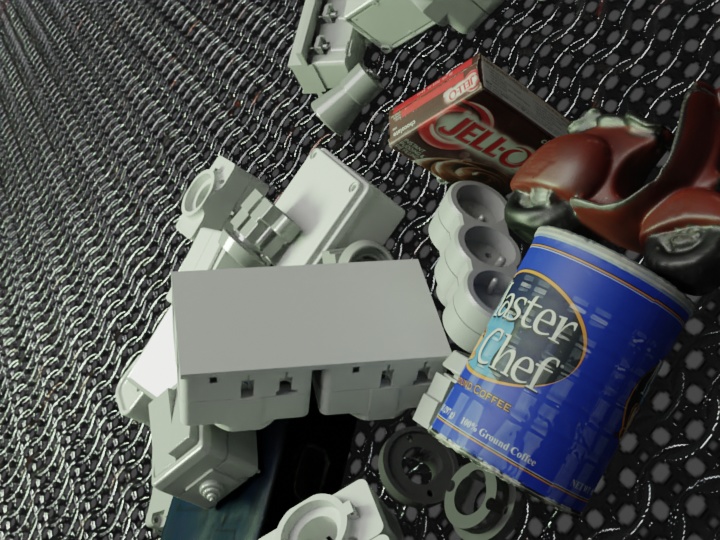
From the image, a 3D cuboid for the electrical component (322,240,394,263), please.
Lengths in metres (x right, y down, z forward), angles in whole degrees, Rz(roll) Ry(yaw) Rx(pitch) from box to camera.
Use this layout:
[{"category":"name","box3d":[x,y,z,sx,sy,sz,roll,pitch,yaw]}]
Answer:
[{"category":"electrical component","box3d":[0.000,0.000,0.864,0.055,0.066,0.048,-177,80,-72]}]

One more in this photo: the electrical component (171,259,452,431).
[{"category":"electrical component","box3d":[-0.039,0.053,0.780,0.105,0.186,0.060,-106,18,-48]}]

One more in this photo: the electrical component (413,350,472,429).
[{"category":"electrical component","box3d":[0.072,0.087,0.726,0.066,0.048,0.055,27,94,57]}]

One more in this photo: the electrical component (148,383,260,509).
[{"category":"electrical component","box3d":[-0.117,0.126,0.793,0.062,0.061,0.096,-40,38,27]}]

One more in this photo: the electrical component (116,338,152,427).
[{"category":"electrical component","box3d":[-0.180,0.103,1.027,0.095,0.059,0.053,-52,34,11]}]

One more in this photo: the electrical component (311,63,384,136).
[{"category":"electrical component","box3d":[-0.009,-0.166,1.034,0.065,0.044,0.044,-43,36,15]}]

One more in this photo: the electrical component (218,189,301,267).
[{"category":"electrical component","box3d":[-0.088,-0.032,0.922,0.055,0.048,0.066,-49,34,1]}]

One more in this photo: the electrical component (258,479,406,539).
[{"category":"electrical component","box3d":[-0.005,0.218,0.683,0.089,0.061,0.150,-32,38,4]}]

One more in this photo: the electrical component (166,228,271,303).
[{"category":"electrical component","box3d":[-0.137,0.015,1.037,0.061,0.062,0.096,13,75,55]}]

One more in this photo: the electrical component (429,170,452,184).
[{"category":"electrical component","box3d":[0.075,-0.106,0.874,0.043,0.043,0.081,-14,54,47]}]

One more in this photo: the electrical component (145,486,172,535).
[{"category":"electrical component","box3d":[-0.151,0.201,0.928,0.064,0.042,0.081,-24,46,43]}]

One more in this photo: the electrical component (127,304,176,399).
[{"category":"electrical component","box3d":[-0.132,0.070,0.940,0.056,0.109,0.108,32,90,23]}]

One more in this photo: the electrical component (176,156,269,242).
[{"category":"electrical component","box3d":[-0.147,-0.068,1.121,0.089,0.056,0.050,-58,33,1]}]

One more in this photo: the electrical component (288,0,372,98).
[{"category":"electrical component","box3d":[-0.024,-0.241,1.083,0.063,0.078,0.121,1,61,21]}]

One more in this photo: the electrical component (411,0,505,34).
[{"category":"electrical component","box3d":[0.076,-0.254,0.942,0.059,0.095,0.053,-43,37,23]}]

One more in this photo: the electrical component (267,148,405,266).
[{"category":"electrical component","box3d":[-0.029,-0.038,0.944,0.108,0.056,0.109,-55,34,6]}]

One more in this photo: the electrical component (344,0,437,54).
[{"category":"electrical component","box3d":[0.040,-0.263,1.025,0.096,0.062,0.061,-22,48,42]}]

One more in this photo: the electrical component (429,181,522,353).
[{"category":"electrical component","box3d":[0.078,0.008,0.774,0.138,0.052,0.073,-95,23,-43]}]
